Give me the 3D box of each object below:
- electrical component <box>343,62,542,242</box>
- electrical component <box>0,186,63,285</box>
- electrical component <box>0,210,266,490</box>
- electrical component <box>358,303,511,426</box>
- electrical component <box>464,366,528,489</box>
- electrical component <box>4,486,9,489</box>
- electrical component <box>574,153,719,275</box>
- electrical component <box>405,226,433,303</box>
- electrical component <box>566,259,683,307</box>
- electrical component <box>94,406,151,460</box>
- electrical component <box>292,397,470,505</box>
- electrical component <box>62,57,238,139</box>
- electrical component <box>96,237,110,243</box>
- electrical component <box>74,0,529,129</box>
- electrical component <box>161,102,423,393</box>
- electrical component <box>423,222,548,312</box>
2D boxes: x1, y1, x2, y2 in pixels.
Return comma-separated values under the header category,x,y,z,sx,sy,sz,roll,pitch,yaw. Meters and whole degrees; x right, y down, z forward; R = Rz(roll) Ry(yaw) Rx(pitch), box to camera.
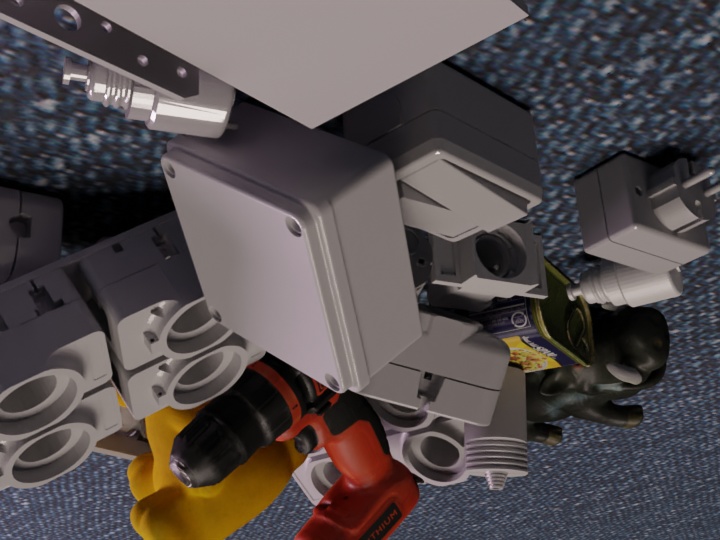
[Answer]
category,x,y,z,sx,sy,sz,roll,pitch,yaw
electrical component,0.046,-0.052,0.534,0.096,0.061,0.062,20,147,-41
electrical component,-0.212,-0.007,0.609,0.059,0.053,0.095,11,152,-30
electrical component,-0.143,0.045,0.599,0.186,0.060,0.105,-26,149,-23
electrical component,0.042,0.055,0.676,0.095,0.059,0.054,16,-176,-9
electrical component,0.094,0.111,0.746,0.043,0.081,0.043,2,158,1
electrical component,-0.263,0.108,0.746,0.113,0.078,0.057,-24,139,17
electrical component,0.172,-0.037,0.600,0.066,0.047,0.077,14,150,-34
electrical component,0.000,0.000,0.624,0.080,0.080,0.051,3,150,-14
electrical component,0.174,0.005,0.703,0.078,0.040,0.040,-17,153,27
electrical component,-0.181,0.111,0.862,0.063,0.078,0.121,-40,142,20
electrical component,0.016,0.118,0.844,0.186,0.060,0.105,-21,112,34
electrical component,-0.091,-0.082,0.475,0.078,0.040,0.040,6,154,-20
electrical component,-0.139,0.007,0.663,0.043,0.043,0.062,-9,156,13
electrical component,-0.042,-0.127,0.357,0.105,0.060,0.186,-22,150,35
electrical component,-0.032,-0.012,0.514,0.109,0.056,0.108,25,140,39
electrical component,0.074,-0.003,0.672,0.081,0.042,0.064,9,157,-24
